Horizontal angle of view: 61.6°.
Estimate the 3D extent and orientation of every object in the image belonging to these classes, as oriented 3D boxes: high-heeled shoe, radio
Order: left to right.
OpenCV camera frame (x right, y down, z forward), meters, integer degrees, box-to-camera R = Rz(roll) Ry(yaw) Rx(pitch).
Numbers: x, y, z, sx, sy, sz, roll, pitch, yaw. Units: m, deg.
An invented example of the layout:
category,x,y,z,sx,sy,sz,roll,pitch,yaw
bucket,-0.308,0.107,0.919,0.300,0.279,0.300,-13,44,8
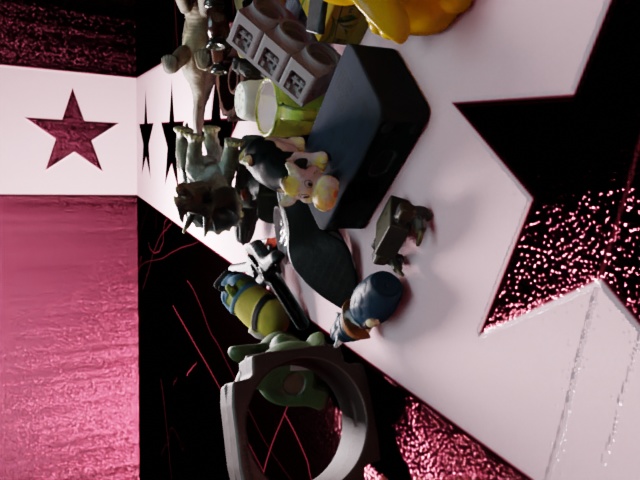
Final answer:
category,x,y,z,sx,sy,sz,roll,pitch,yaw
high-heeled shoe,-0.002,-0.003,0.839,0.248,0.086,0.145,65,-171,4
radio,0.047,-0.124,0.709,0.131,0.073,0.229,67,149,33

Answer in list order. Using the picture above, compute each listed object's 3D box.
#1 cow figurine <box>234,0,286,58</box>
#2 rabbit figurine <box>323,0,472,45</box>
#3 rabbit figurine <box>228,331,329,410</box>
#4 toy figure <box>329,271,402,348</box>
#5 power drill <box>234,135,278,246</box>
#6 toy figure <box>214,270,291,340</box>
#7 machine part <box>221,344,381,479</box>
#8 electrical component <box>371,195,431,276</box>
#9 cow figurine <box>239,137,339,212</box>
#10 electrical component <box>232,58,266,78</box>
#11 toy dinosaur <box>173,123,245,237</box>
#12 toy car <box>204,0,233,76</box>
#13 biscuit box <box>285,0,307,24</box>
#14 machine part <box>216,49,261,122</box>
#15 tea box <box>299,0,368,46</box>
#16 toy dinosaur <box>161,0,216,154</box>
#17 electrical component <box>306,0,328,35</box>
category,x,y,z,sx,sy,sz,roll,pitch,yaw
cow figurine,-0.117,-0.414,0.954,0.086,0.127,0.194,14,106,59
rabbit figurine,0.060,-0.264,0.560,0.121,0.173,0.162,-66,32,35
rabbit figurine,-0.068,0.211,0.903,0.170,0.159,0.121,-146,47,-76
toy figure,0.057,0.098,0.714,0.058,0.064,0.154,35,140,4
power drill,-0.113,-0.084,1.036,0.207,0.086,0.231,-149,63,-68
toy figure,-0.131,0.119,1.028,0.180,0.082,0.089,43,137,33
machine part,-0.029,0.252,0.740,0.087,0.201,0.201,142,122,-61
electrical component,0.095,-0.006,0.655,0.078,0.045,0.102,-80,10,-55
cow figurine,-0.043,-0.090,0.702,0.168,0.098,0.068,46,127,54
electrical component,-0.115,-0.286,0.892,0.094,0.063,0.021,53,136,51
toy dinosaur,-0.237,-0.130,1.093,0.405,0.131,0.192,-133,50,-66
toy car,-0.195,-0.388,1.044,0.202,0.053,0.089,153,110,-82
biscuit box,-0.041,-0.304,0.883,0.202,0.059,0.063,117,142,-45
machine part,-0.169,-0.340,1.140,0.179,0.056,0.179,10,101,62
tea box,0.040,-0.356,0.707,0.169,0.068,0.098,-59,42,46
toy dinosaur,-0.271,-0.417,1.223,0.198,0.105,0.470,-63,-15,-73
electrical component,0.017,-0.308,0.640,0.075,0.048,0.119,36,129,46
